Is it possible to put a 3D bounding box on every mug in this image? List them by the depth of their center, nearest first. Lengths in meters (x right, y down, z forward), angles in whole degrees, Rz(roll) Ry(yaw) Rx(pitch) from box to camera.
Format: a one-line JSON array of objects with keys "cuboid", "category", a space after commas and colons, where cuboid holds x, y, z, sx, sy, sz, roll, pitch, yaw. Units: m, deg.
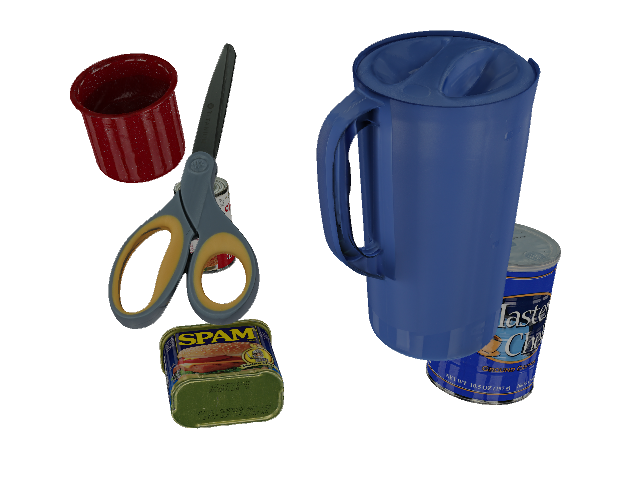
[{"cuboid": [-0.168, -0.113, 0.948, 0.093, 0.081, 0.117, -15, 45, -8], "category": "mug"}]

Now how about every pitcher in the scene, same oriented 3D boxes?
[{"cuboid": [0.082, -0.026, 0.820, 0.149, 0.243, 0.145, 5, 33, 10], "category": "pitcher"}]

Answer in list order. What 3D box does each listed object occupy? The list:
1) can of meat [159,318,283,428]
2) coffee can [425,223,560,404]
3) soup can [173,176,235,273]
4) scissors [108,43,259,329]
[{"cuboid": [-0.086, 0.117, 0.933, 0.102, 0.057, 0.084, -5, 27, -11], "category": "can of meat"}, {"cuboid": [0.156, 0.064, 0.978, 0.103, 0.140, 0.103, 5, 23, -2], "category": "coffee can"}, {"cuboid": [-0.141, -0.020, 1.295, 0.068, 0.102, 0.068, -2, 27, 1], "category": "soup can"}, {"cuboid": [-0.058, -0.031, 0.645, 0.096, 0.201, 0.016, 19, -24, 16], "category": "scissors"}]
